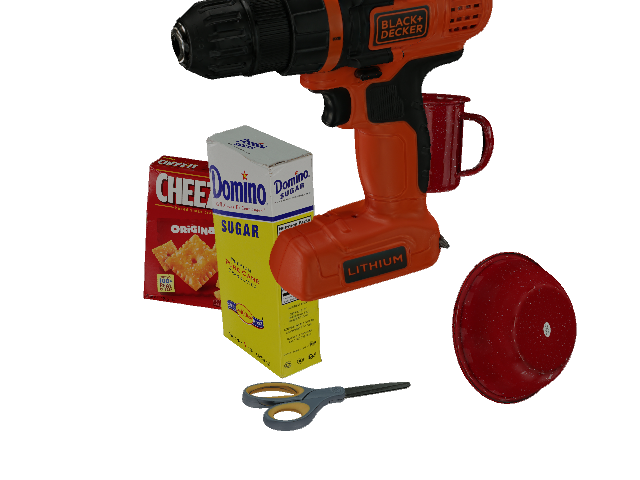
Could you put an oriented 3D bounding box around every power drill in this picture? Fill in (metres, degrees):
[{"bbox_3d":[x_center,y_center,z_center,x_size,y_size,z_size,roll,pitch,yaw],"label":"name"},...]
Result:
[{"bbox_3d":[0.009,-0.060,0.602,0.184,0.188,0.057,-13,35,-22],"label":"power drill"}]

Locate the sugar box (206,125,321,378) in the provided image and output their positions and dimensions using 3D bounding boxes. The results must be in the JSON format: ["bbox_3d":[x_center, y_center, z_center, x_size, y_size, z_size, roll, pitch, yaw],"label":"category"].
[{"bbox_3d":[-0.044,0.008,0.825,0.048,0.176,0.093,-21,29,-30],"label":"sugar box"}]

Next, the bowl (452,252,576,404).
[{"bbox_3d":[0.215,0.092,1.112,0.161,0.162,0.055,0,-2,-34],"label":"bowl"}]

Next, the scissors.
[{"bbox_3d":[0.013,0.184,1.203,0.201,0.016,0.096,2,23,-9],"label":"scissors"}]

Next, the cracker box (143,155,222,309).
[{"bbox_3d":[-0.176,-0.008,1.602,0.164,0.214,0.072,8,19,9],"label":"cracker box"}]

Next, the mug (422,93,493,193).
[{"bbox_3d":[0.097,-0.087,0.949,0.117,0.081,0.093,6,13,22],"label":"mug"}]
